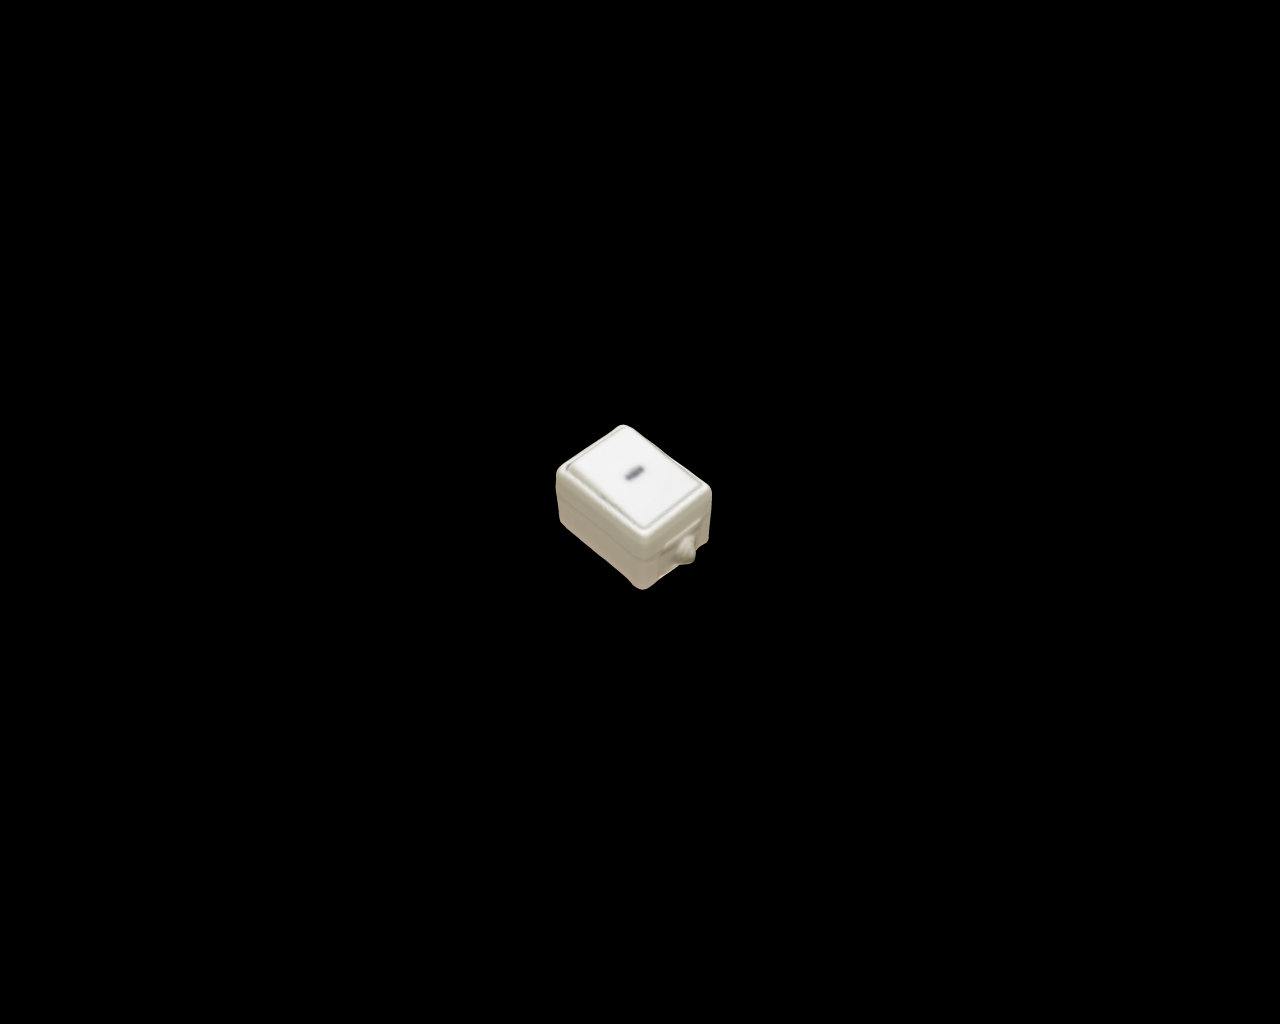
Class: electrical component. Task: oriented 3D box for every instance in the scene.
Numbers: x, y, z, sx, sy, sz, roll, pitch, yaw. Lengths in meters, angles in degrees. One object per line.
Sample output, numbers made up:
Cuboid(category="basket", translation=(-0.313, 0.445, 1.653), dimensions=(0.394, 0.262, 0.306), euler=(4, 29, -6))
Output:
Cuboid(category="electrical component", translation=(0.001, -0.003, 0.650), dimensions=(0.062, 0.061, 0.096), euler=(-36, 58, -27))
